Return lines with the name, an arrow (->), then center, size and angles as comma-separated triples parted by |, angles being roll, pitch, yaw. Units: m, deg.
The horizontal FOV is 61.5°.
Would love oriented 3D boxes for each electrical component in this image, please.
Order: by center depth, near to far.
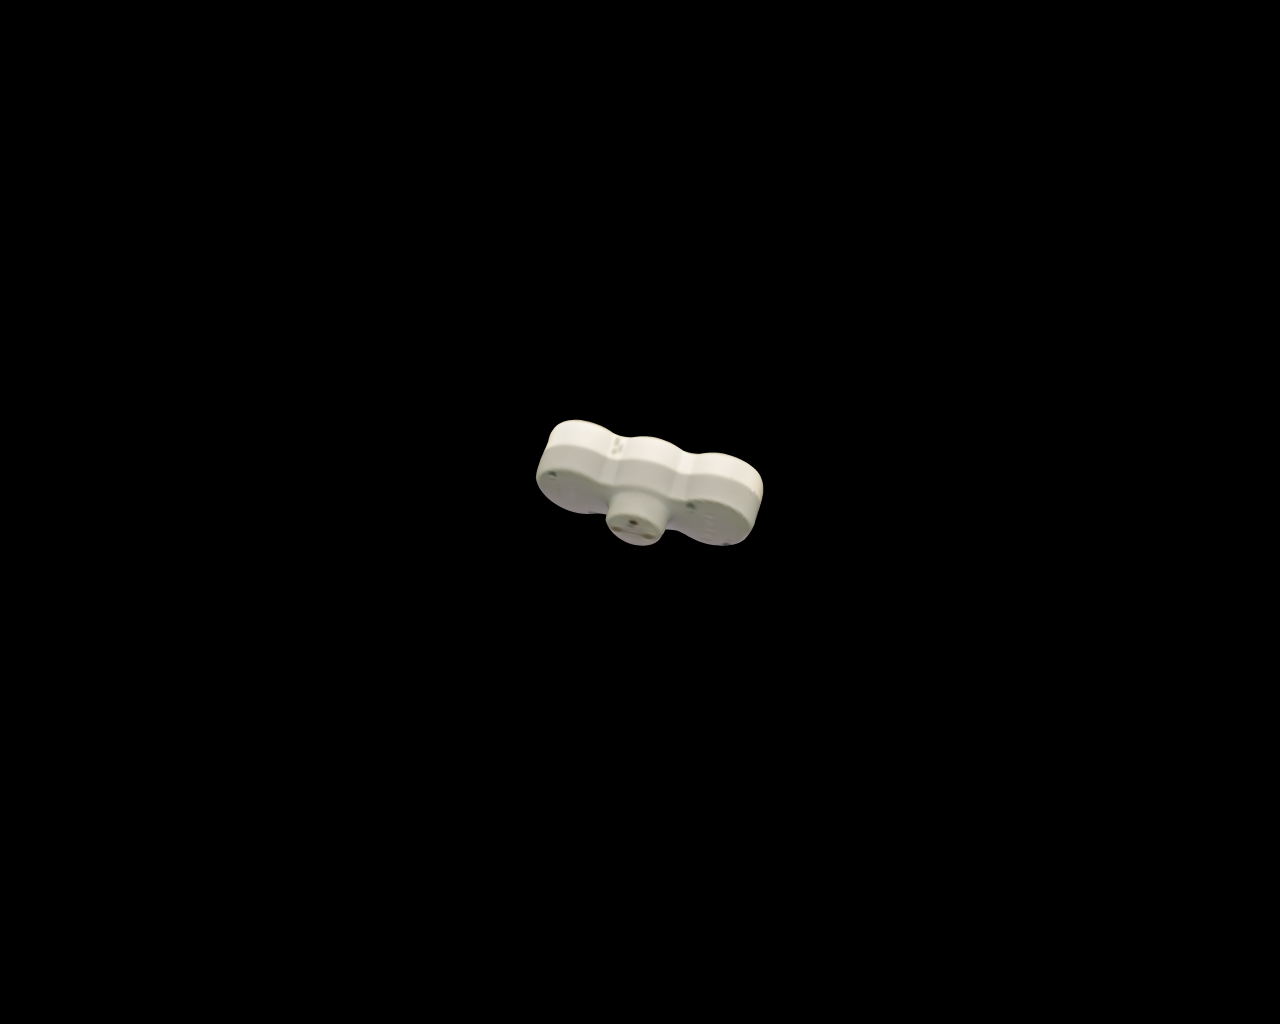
electrical component -> 0.001, -0.003, 0.650 | 0.138, 0.074, 0.052 | 14, -32, 9
